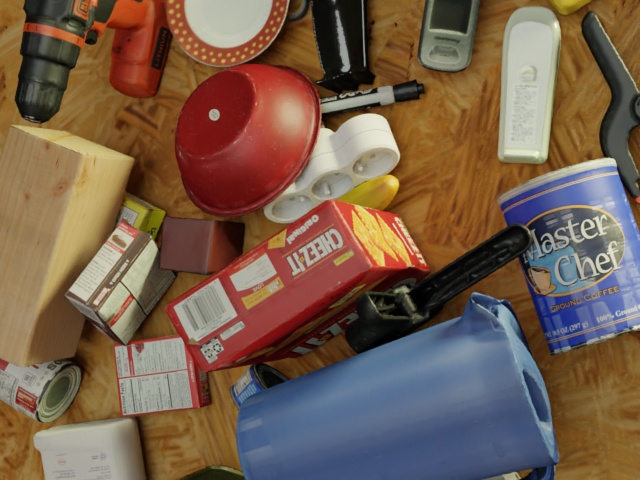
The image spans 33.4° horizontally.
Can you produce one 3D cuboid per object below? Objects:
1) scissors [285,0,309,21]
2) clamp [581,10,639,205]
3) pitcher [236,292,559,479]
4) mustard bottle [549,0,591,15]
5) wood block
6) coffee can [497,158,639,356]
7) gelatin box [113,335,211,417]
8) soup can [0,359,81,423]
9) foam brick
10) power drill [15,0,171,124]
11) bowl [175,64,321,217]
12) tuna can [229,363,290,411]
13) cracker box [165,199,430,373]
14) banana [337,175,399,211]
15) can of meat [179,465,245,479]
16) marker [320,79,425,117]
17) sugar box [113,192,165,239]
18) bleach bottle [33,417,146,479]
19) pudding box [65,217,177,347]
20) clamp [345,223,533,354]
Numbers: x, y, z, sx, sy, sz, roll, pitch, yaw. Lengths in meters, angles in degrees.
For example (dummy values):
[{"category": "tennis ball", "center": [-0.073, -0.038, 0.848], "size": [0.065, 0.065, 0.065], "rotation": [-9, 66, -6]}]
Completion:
[{"category": "scissors", "center": [-0.092, -0.279, 1.054], "size": [0.096, 0.016, 0.202], "rotation": [-45, 75, 11]}, {"category": "clamp", "center": [0.290, -0.118, 0.907], "size": [0.120, 0.039, 0.171], "rotation": [-5, 92, 22]}, {"category": "pitcher", "center": [0.065, 0.154, 0.861], "size": [0.243, 0.145, 0.149], "rotation": [-19, 65, 15]}, {"category": "mustard bottle", "center": [0.263, -0.286, 0.914], "size": [0.192, 0.058, 0.096], "rotation": [-34, 79, 14]}, {"category": "wood block", "center": [-0.263, 0.005, 1.010], "size": [0.090, 0.090, 0.206], "rotation": [22, 99, 20]}, {"category": "coffee can", "center": [0.219, 0.015, 0.890], "size": [0.103, 0.102, 0.140], "rotation": [-20, 81, 16]}, {"category": "gelatin box", "center": [-0.156, 0.132, 1.048], "size": [0.089, 0.030, 0.073], "rotation": [-9, 86, 18]}, {"category": "soup can", "center": [-0.301, 0.133, 1.077], "size": [0.102, 0.068, 0.068], "rotation": [26, 95, 18]}, {"category": "foam brick", "center": [-0.112, 0.005, 1.014], "size": [0.053, 0.078, 0.051], "rotation": [6, 91, 18]}, {"category": "power drill", "center": [-0.209, -0.188, 0.999], "size": [0.057, 0.187, 0.184], "rotation": [15, 91, 17]}, {"category": "bowl", "center": [-0.080, -0.105, 0.989], "size": [0.162, 0.055, 0.162], "rotation": [-16, 59, 28]}, {"category": "tuna can", "center": [-0.040, 0.153, 0.979], "size": [0.086, 0.086, 0.034], "rotation": [45, 99, 15]}, {"category": "cracker box", "center": [-0.008, 0.042, 0.906], "size": [0.164, 0.213, 0.072], "rotation": [-33, 77, 14]}, {"category": "banana", "center": [-0.008, 0.000, 0.985], "size": [0.198, 0.069, 0.037], "rotation": [-34, 94, 10]}, {"category": "can of meat", "center": [-0.101, 0.263, 0.986], "size": [0.057, 0.102, 0.084], "rotation": [14, 94, 19]}, {"category": "marker", "center": [0.037, -0.130, 0.995], "size": [0.121, 0.020, 0.020], "rotation": [-9, 84, 10]}, {"category": "sugar box", "center": [-0.252, -0.025, 1.080], "size": [0.176, 0.048, 0.093], "rotation": [27, 97, 21]}, {"category": "bleach bottle", "center": [-0.211, 0.305, 1.042], "size": [0.103, 0.068, 0.251], "rotation": [-9, 87, 18]}, {"category": "pudding box", "center": [-0.184, 0.042, 1.007], "size": [0.039, 0.113, 0.090], "rotation": [30, 74, 14]}, {"category": "clamp", "center": [0.067, 0.059, 0.897], "size": [0.036, 0.164, 0.210], "rotation": [62, 148, 12]}]
